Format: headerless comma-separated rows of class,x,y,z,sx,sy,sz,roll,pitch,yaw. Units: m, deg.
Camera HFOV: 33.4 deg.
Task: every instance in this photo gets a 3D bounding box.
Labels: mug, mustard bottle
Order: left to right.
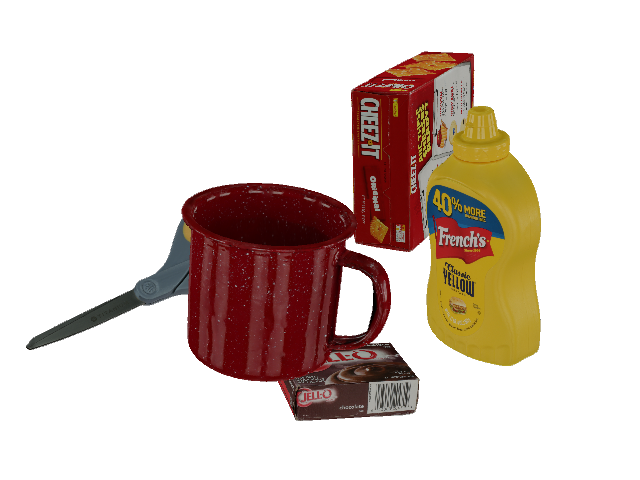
mug,-0.019,0.025,0.574,0.117,0.081,0.093,12,24,15
mustard bottle,0.120,-0.007,0.798,0.058,0.192,0.096,-20,30,-31

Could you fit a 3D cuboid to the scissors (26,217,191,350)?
scissors,-0.127,0.020,0.801,0.201,0.096,0.016,-10,-29,-19

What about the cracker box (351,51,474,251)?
cracker box,0.102,-0.102,1.133,0.072,0.164,0.213,7,22,24

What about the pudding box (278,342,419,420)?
pudding box,0.022,0.125,0.961,0.113,0.039,0.090,0,16,-13
